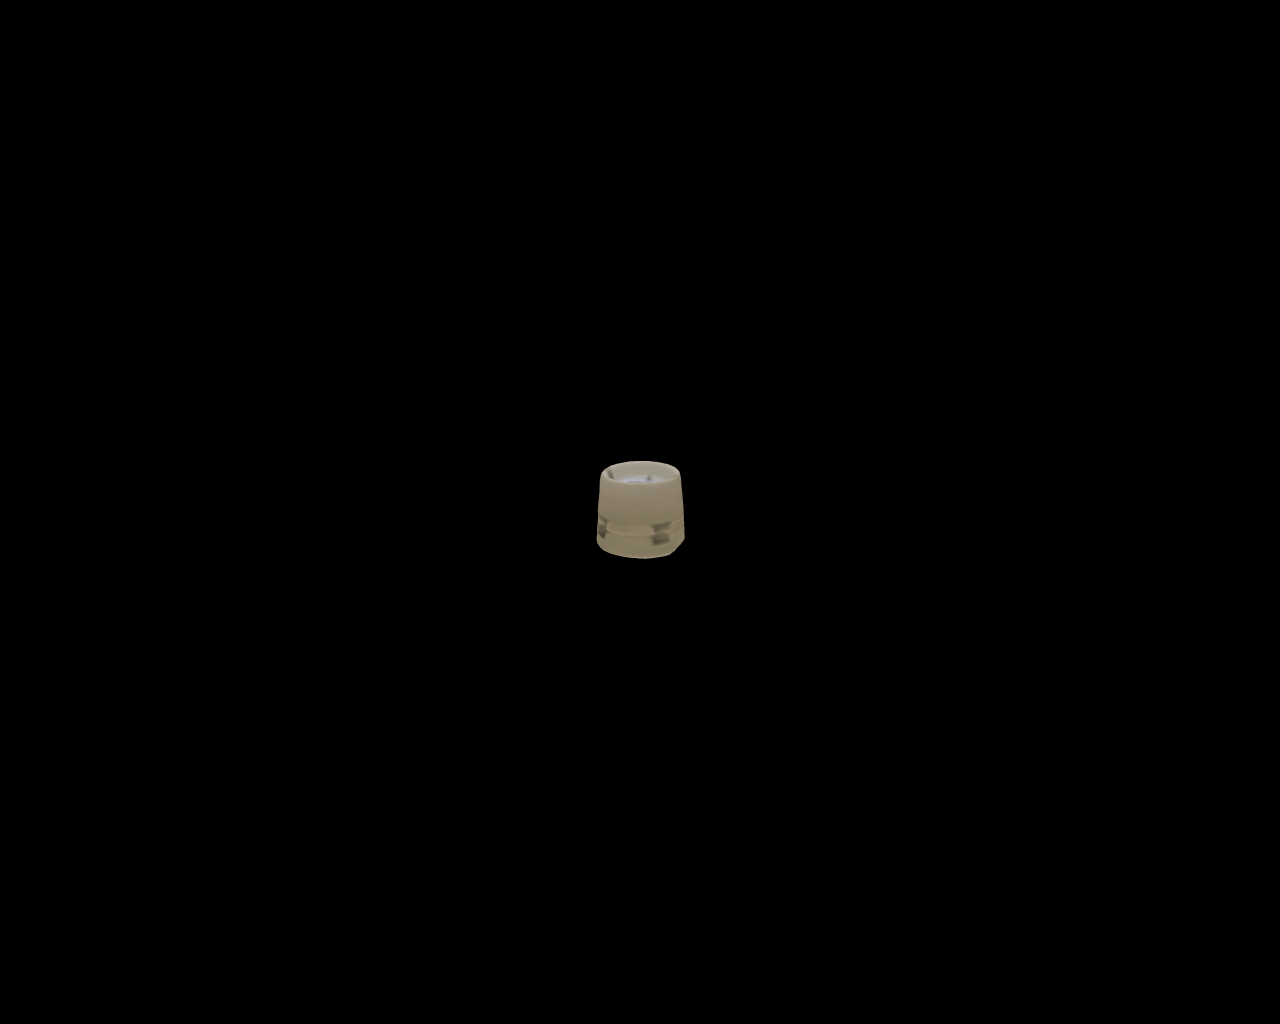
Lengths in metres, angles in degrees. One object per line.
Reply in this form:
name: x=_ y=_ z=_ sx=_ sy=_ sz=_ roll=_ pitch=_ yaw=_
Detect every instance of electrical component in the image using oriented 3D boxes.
electrical component: x=0.001 y=-0.003 z=0.650 sx=0.055 sy=0.047 sz=0.055 roll=0 pitch=19 yaw=0
